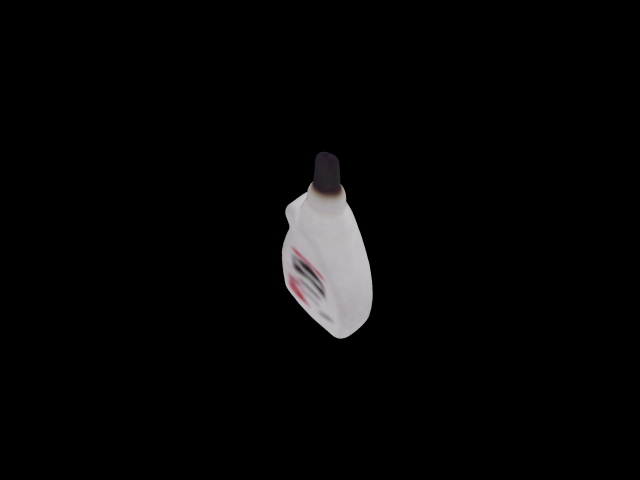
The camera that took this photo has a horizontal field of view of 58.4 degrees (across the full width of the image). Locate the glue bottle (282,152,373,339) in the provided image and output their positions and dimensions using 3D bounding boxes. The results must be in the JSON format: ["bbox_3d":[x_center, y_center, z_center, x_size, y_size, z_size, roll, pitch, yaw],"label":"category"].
[{"bbox_3d":[0.004,0.001,0.400,0.078,0.173,0.037,39,63,25],"label":"glue bottle"}]
